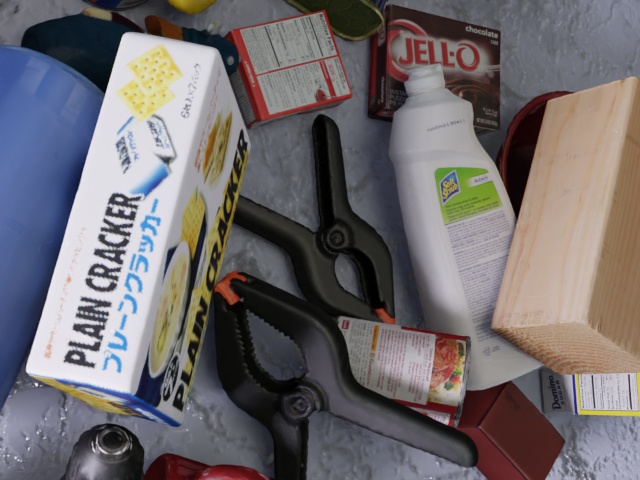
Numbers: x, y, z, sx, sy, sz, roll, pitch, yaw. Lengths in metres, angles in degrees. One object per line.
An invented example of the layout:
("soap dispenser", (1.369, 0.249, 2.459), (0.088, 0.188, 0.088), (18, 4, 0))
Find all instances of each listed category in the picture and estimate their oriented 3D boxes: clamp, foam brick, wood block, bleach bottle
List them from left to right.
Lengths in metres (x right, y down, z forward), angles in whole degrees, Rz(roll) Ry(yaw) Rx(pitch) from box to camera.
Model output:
("clamp", (-0.015, 0.119, 0.749), (0.165, 0.036, 0.210), (-39, 93, 16))
("clamp", (-0.005, 0.001, 0.812), (0.120, 0.039, 0.171), (-27, 92, -19))
("bleach bottle", (0.115, -0.015, 0.843), (0.102, 0.068, 0.251), (-18, 98, -30))
("foam brick", (0.148, 0.157, 0.860), (0.078, 0.051, 0.053), (48, 60, -14))
("wood block", (0.214, -0.008, 0.824), (0.090, 0.090, 0.206), (32, 64, -30))

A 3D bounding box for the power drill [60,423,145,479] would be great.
("power drill", (-0.196, 0.174, 0.611), (0.187, 0.185, 0.057), (-4, 48, -22))

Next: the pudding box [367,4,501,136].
("pudding box", (0.096, -0.139, 0.887), (0.113, 0.039, 0.090), (8, 78, -27))

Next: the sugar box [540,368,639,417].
("sugar box", (0.271, 0.120, 0.862), (0.093, 0.177, 0.048), (1, 80, -28))

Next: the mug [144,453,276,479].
("mug", (-0.074, 0.184, 0.702), (0.081, 0.117, 0.093), (23, 41, -19))

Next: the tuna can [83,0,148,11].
("tuna can", (-0.147, -0.212, 0.770), (0.086, 0.034, 0.086), (5, 79, -28))

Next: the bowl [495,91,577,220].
("bowl", (0.204, -0.044, 0.922), (0.161, 0.055, 0.162), (5, 79, -28))

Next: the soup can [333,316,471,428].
("soup can", (0.056, 0.096, 0.788), (0.102, 0.068, 0.068), (9, 75, 4))

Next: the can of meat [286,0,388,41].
("can of meat", (0.014, -0.223, 0.848), (0.102, 0.058, 0.084), (29, 67, -22))

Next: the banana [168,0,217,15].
("banana", (-0.066, -0.216, 0.792), (0.037, 0.070, 0.197), (40, 44, -8))

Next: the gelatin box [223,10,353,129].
("gelatin box", (-0.026, -0.132, 0.826), (0.089, 0.030, 0.073), (-19, 90, -30))

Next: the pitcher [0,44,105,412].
("pitcher", (-0.221, 0.000, 0.639), (0.145, 0.149, 0.242), (22, 67, -2))
